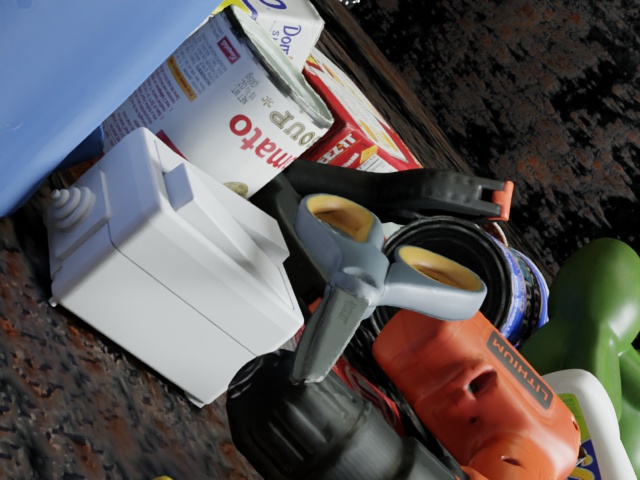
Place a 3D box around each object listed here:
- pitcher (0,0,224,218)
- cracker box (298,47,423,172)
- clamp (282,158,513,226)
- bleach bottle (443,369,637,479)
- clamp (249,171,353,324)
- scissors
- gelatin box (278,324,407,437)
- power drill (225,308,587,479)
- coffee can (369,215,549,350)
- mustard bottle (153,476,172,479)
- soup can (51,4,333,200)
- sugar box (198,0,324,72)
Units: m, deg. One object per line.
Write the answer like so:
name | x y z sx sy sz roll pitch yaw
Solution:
pitcher | -0.070 -0.129 0.319 0.145 0.243 0.149 51 19 -2
cracker box | 0.001 -0.102 0.922 0.164 0.072 0.213 55 14 26
clamp | 0.060 -0.028 0.788 0.172 0.039 0.120 8 -6 21
bleach bottle | 0.119 0.152 0.498 0.251 0.102 0.068 -92 162 -71
clamp | -0.004 0.001 0.663 0.164 0.036 0.210 41 14 -32
scissors | 0.029 0.024 0.392 0.096 0.016 0.202 23 16 -11
gelatin box | 0.013 0.088 0.472 0.073 0.030 0.089 43 15 -30
power drill | 0.047 0.087 0.414 0.184 0.057 0.187 50 21 -8
coffee can | 0.103 0.043 0.769 0.103 0.103 0.140 55 13 20
mustard bottle | 0.018 0.134 0.282 0.191 0.058 0.096 48 12 -10
soup can | -0.053 -0.041 0.452 0.068 0.102 0.068 48 12 -13
sugar box | -0.093 -0.124 0.509 0.175 0.048 0.093 -3 47 -35
